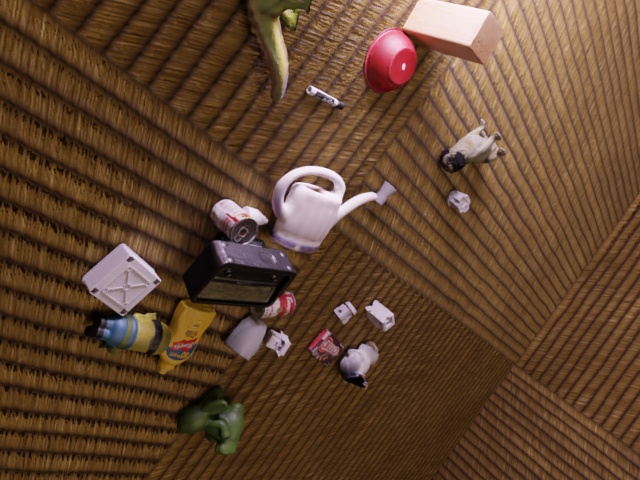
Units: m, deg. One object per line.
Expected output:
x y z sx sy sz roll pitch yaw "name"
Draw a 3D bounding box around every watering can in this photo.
0.004 -0.066 1.303 0.346 0.105 0.222 12 109 -46 "watering can"

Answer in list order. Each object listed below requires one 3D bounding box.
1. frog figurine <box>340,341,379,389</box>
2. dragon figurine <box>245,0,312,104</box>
0.135 0.413 1.770 0.135 0.122 0.163 53 41 -39 "frog figurine"
-0.131 -0.466 0.943 0.243 0.124 0.404 5 112 -25 "dragon figurine"
